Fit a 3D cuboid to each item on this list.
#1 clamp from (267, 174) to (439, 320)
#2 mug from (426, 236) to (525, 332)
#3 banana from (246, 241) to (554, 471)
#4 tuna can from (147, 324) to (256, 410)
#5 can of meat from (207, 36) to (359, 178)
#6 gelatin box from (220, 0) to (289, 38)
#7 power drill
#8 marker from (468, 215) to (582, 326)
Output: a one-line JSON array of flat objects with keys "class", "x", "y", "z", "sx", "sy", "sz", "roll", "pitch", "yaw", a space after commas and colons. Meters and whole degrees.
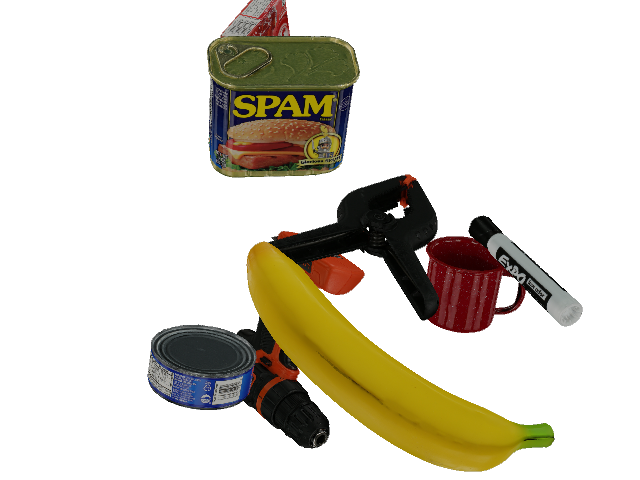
[{"class": "clamp", "x": 0.059, "y": -0.001, "z": 0.965, "sx": 0.165, "sy": 0.036, "sz": 0.209, "roll": 20, "pitch": 34, "yaw": 21}, {"class": "mug", "x": 0.172, "y": 0.053, "z": 1.202, "sx": 0.117, "sy": 0.081, "sz": 0.093, "roll": 8, "pitch": 24, "yaw": 3}, {"class": "banana", "x": 0.024, "y": 0.065, "z": 0.560, "sx": 0.198, "sy": 0.037, "sz": 0.069, "roll": 34, "pitch": 21, "yaw": 19}, {"class": "tuna can", "x": -0.096, "y": 0.102, "z": 0.865, "sx": 0.086, "sy": 0.034, "sz": 0.086, "roll": 9, "pitch": 21, "yaw": -4}, {"class": "can of meat", "x": -0.029, "y": -0.092, "z": 0.746, "sx": 0.102, "sy": 0.057, "sz": 0.084, "roll": -1, "pitch": -45, "yaw": -9}, {"class": "gelatin box", "x": -0.058, "y": -0.185, "z": 1.018, "sx": 0.030, "sy": 0.073, "sz": 0.089, "roll": 13, "pitch": 46, "yaw": 20}, {"class": "power drill", "x": -0.025, "y": 0.099, "z": 1.107, "sx": 0.057, "sy": 0.188, "sz": 0.185, "roll": 13, "pitch": 17, "yaw": -44}, {"class": "marker", "x": 0.139, "y": 0.018, "z": 0.740, "sx": 0.020, "sy": 0.020, "sz": 0.121, "roll": 0, "pitch": 31, "yaw": -28}]
